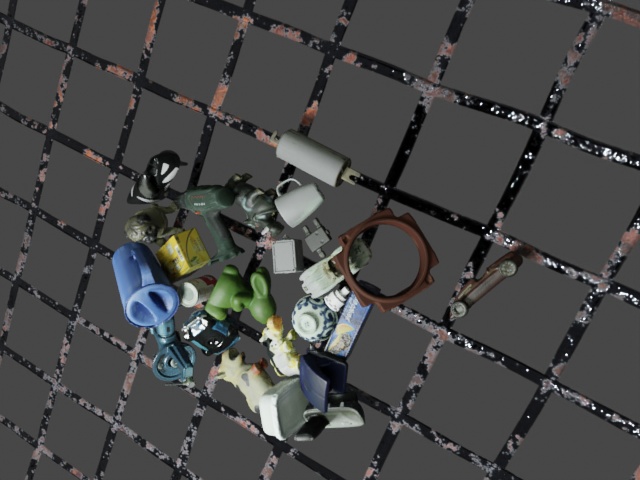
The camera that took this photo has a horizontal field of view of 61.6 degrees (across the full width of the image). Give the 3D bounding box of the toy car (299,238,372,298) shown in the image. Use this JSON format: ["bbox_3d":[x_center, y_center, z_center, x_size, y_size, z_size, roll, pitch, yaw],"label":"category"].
[{"bbox_3d":[0.036,0.069,1.302,0.202,0.056,0.073,-36,85,21],"label":"toy car"}]

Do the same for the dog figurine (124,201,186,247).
[{"bbox_3d":[-0.472,-0.033,1.409,0.172,0.190,0.121,-24,89,24],"label":"dog figurine"}]

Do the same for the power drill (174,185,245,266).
[{"bbox_3d":[-0.281,-0.042,1.384,0.232,0.086,0.207,-13,93,47],"label":"power drill"}]

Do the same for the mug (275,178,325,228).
[{"bbox_3d":[-0.049,-0.102,1.304,0.107,0.080,0.109,-30,80,10],"label":"mug"}]

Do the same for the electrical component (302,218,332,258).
[{"bbox_3d":[-0.003,-0.004,1.325,0.063,0.021,0.094,-34,84,21],"label":"electrical component"}]

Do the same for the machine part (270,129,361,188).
[{"bbox_3d":[-0.016,-0.194,1.274,0.243,0.079,0.079,29,107,14],"label":"machine part"}]

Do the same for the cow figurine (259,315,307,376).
[{"bbox_3d":[-0.103,0.269,1.367,0.098,0.068,0.167,-21,103,30],"label":"cow figurine"}]

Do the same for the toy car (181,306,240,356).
[{"bbox_3d":[-0.295,0.228,1.419,0.109,0.161,0.103,-37,43,9],"label":"toy car"}]

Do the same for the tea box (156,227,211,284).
[{"bbox_3d":[-0.359,0.043,1.403,0.170,0.068,0.098,-28,87,55],"label":"tea box"}]

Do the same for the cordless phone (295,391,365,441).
[{"bbox_3d":[0.023,0.434,1.286,0.147,0.184,0.088,-8,90,17],"label":"cordless phone"}]

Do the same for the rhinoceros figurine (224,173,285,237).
[{"bbox_3d":[-0.165,-0.087,1.348,0.190,0.073,0.112,40,108,12],"label":"rhinoceros figurine"}]

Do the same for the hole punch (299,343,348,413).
[{"bbox_3d":[-0.004,0.335,1.290,0.116,0.092,0.142,17,125,25],"label":"hole punch"}]

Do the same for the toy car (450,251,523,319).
[{"bbox_3d":[0.354,0.098,1.168,0.202,0.089,0.053,-45,81,22],"label":"toy car"}]

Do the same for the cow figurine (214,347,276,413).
[{"bbox_3d":[-0.192,0.369,1.419,0.127,0.085,0.195,-37,85,16],"label":"cow figurine"}]

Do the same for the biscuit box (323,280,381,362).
[{"bbox_3d":[0.078,0.197,1.301,0.059,0.063,0.202,27,106,14],"label":"biscuit box"}]

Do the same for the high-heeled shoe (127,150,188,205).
[{"bbox_3d":[-0.453,-0.154,1.409,0.249,0.145,0.086,-32,85,20],"label":"high-heeled shoe"}]

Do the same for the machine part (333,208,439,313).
[{"bbox_3d":[0.147,0.045,1.205,0.201,0.087,0.201,-30,86,0],"label":"machine part"}]

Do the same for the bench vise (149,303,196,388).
[{"bbox_3d":[-0.387,0.298,1.438,0.241,0.129,0.223,36,121,49],"label":"bench vise"}]

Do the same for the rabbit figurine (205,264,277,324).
[{"bbox_3d":[-0.183,0.141,1.384,0.170,0.121,0.159,27,100,-3],"label":"rabbit figurine"}]
